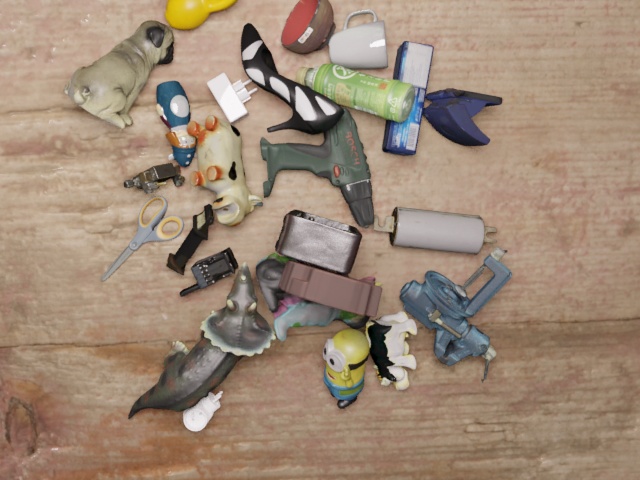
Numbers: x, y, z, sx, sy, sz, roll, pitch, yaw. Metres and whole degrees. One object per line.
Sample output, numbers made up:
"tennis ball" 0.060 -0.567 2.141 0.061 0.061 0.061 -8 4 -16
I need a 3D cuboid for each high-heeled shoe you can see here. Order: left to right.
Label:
"high-heeled shoe" -0.052 -0.298 0.960 0.145 0.086 0.248 -17 82 11

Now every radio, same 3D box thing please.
"radio" -0.002 -0.003 0.951 0.131 0.229 0.073 17 94 -1

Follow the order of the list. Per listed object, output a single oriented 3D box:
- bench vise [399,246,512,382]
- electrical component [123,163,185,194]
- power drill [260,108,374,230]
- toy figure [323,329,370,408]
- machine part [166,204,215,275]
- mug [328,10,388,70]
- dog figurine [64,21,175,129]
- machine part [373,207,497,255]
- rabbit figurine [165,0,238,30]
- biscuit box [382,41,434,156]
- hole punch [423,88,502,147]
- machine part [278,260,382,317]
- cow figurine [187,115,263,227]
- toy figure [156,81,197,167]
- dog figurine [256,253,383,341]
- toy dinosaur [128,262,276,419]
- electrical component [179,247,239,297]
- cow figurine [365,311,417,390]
"bench vise" 0.281 0.121 1.021 0.224 0.129 0.240 43 112 13
"electrical component" -0.299 -0.111 0.992 0.078 0.102 0.045 -22 94 25
"power drill" -0.008 -0.125 1.008 0.207 0.086 0.231 -6 94 2
"toy figure" 0.050 0.243 1.029 0.089 0.082 0.179 -40 141 -33
"machine part" -0.242 -0.001 1.020 0.039 0.084 0.139 29 104 -31
"mug" 0.069 -0.365 0.988 0.107 0.081 0.109 -7 95 8
"dog figurine" -0.340 -0.305 0.932 0.121 0.172 0.190 34 101 -17
"machine part" 0.223 -0.017 1.034 0.243 0.079 0.079 6 96 -4
"rabbit figurine" -0.222 -0.461 0.961 0.162 0.122 0.173 11 110 -13
"biscuit box" 0.163 -0.261 1.012 0.059 0.063 0.202 9 96 -4
"hole punch" 0.255 -0.226 0.990 0.116 0.142 0.092 9 100 -15
"machine part" 0.017 0.078 0.892 0.179 0.179 0.056 16 89 -5
"cow figurine" -0.173 -0.120 0.990 0.086 0.127 0.195 -14 79 34
"toy figure" -0.264 -0.213 0.996 0.064 0.058 0.154 -15 96 -11
"dog figurine" 0.004 0.093 1.025 0.219 0.108 0.191 -19 95 -5
"toy dinosaur" -0.223 0.232 0.983 0.131 0.192 0.405 42 92 -4
"electrical component" -0.218 0.061 1.024 0.119 0.075 0.047 -23 98 3
"cow figurine" 0.134 0.225 1.046 0.098 0.068 0.167 -8 111 -13
